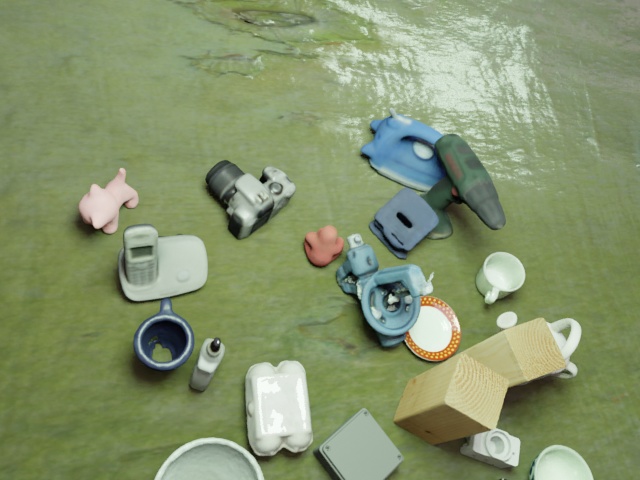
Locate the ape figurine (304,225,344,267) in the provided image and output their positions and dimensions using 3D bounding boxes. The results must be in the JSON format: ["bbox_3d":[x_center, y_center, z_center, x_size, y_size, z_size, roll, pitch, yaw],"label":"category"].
[{"bbox_3d":[0.010,0.004,1.091,0.078,0.092,0.076,27,60,-4],"label":"ape figurine"}]

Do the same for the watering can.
[{"bbox_3d":[0.406,0.201,1.068,0.173,0.194,0.101,15,62,-11],"label":"watering can"}]

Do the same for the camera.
[{"bbox_3d":[-0.138,-0.100,1.087,0.137,0.100,0.143,45,60,6],"label":"camera"}]

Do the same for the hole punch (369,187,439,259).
[{"bbox_3d":[0.171,-0.034,1.163,0.108,0.091,0.101,46,61,7],"label":"hole punch"}]

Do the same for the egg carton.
[{"bbox_3d":[-0.070,0.276,0.947,0.107,0.069,0.150,-1,66,-18],"label":"egg carton"}]

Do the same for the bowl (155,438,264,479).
[{"bbox_3d":[-0.170,0.387,0.859,0.168,0.074,0.167,7,63,-15],"label":"bowl"}]

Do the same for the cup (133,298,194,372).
[{"bbox_3d":[-0.253,0.162,0.928,0.092,0.095,0.117,2,65,-17],"label":"cup"}]

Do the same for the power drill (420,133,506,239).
[{"bbox_3d":[0.274,-0.086,1.154,0.076,0.208,0.229,-9,68,-21],"label":"power drill"}]

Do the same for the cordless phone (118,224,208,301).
[{"bbox_3d":[-0.255,0.025,0.940,0.148,0.185,0.094,-12,70,-23],"label":"cordless phone"}]

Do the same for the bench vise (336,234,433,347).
[{"bbox_3d":[0.107,0.078,1.014,0.207,0.219,0.122,45,61,6],"label":"bench vise"}]

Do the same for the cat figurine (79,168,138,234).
[{"bbox_3d":[-0.368,-0.068,0.987,0.067,0.117,0.128,27,60,-4],"label":"cat figurine"}]

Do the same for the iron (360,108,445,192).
[{"bbox_3d":[0.227,-0.191,1.227,0.258,0.141,0.119,23,60,-6],"label":"iron"}]

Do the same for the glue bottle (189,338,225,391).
[{"bbox_3d":[-0.172,0.184,0.898,0.037,0.173,0.078,21,61,-7],"label":"glue bottle"}]
